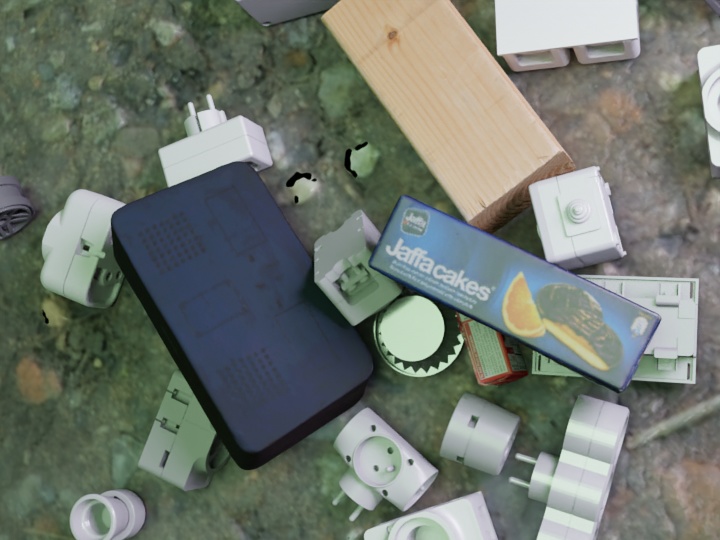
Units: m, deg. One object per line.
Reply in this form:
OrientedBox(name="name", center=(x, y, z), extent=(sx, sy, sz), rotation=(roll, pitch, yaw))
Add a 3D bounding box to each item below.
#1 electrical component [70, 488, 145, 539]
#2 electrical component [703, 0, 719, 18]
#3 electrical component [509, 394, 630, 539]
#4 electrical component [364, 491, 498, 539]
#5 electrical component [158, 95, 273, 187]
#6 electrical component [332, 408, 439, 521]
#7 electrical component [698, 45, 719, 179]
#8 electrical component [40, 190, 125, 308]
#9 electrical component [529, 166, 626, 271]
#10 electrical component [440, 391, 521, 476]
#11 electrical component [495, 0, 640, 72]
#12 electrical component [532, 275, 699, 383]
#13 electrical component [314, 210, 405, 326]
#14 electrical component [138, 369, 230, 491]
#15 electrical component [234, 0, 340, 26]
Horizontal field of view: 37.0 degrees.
OrientedBox(name="electrical component", center=(-0.217, 0.213, 0.929), extent=(0.045, 0.055, 0.045), rotation=(-2, 84, 18))
OrientedBox(name="electrical component", center=(0.266, -0.245, 0.800), extent=(0.048, 0.100, 0.099), rotation=(-25, 77, 27))
OrientedBox(name="electrical component", center=(0.151, 0.161, 0.819), extent=(0.074, 0.052, 0.138), rotation=(15, 90, 19))
OrientedBox(name="electrical component", center=(0.072, 0.258, 0.829), extent=(0.089, 0.062, 0.150), rotation=(-21, 78, 15))
OrientedBox(name="electrical component", center=(-0.131, -0.115, 0.939), extent=(0.083, 0.047, 0.075), rotation=(-20, 79, 15))
OrientedBox(name="electrical component", center=(0.009, 0.166, 0.867), extent=(0.077, 0.044, 0.079), rotation=(41, 97, 17))
OrientedBox(name="electrical component", center=(0.330, -0.126, 0.786), extent=(0.150, 0.062, 0.089), rotation=(-7, 82, 17))
OrientedBox(name="electrical component", center=(-0.243, -0.020, 0.962), extent=(0.059, 0.054, 0.095), rotation=(20, 91, 19))
OrientedBox(name="electrical component", center=(0.161, -0.037, 0.812), extent=(0.061, 0.096, 0.061), rotation=(-15, 80, 16))
OrientedBox(name="electrical component", center=(0.095, 0.129, 0.840), extent=(0.047, 0.055, 0.055), rotation=(21, 91, 15))
OrientedBox(name="electrical component", center=(0.163, -0.259, 0.853), extent=(0.105, 0.060, 0.186), rotation=(-4, 83, 17))
OrientedBox(name="electrical component", center=(0.191, 0.043, 0.812), extent=(0.121, 0.063, 0.078), rotation=(2, 85, 18))
OrientedBox(name="electrical component", center=(0.000, 0.000, 0.861), extent=(0.050, 0.089, 0.055), rotation=(-35, 110, 12))
OrientedBox(name="electrical component", center=(-0.139, 0.137, 0.915), extent=(0.056, 0.050, 0.089), rotation=(22, 91, 19))
OrientedBox(name="electrical component", center=(-0.051, -0.257, 0.912), extent=(0.113, 0.078, 0.057), rotation=(-11, 78, 16))
